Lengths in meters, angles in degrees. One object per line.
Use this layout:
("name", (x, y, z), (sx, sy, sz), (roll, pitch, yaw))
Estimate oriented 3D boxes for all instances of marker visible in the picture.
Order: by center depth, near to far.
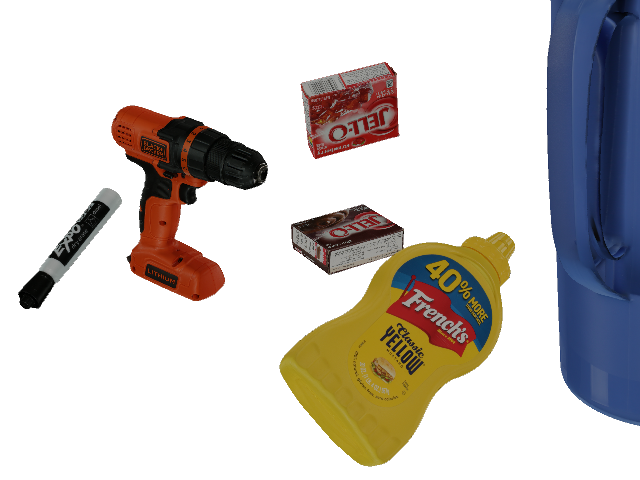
("marker", (-0.191, 0.006, 0.816), (0.020, 0.020, 0.121), (0, 43, 35))

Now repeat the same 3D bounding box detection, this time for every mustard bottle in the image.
("mustard bottle", (0.069, 0.058, 0.734), (0.191, 0.096, 0.058), (-41, 0, -24))

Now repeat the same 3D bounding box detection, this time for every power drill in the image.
("power drill", (-0.135, -0.035, 1.100), (0.185, 0.188, 0.057), (23, 33, 28))

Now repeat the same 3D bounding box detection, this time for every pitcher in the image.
("pitcher", (0.170, -0.030, 0.526), (0.149, 0.243, 0.145), (-4, 21, -1))

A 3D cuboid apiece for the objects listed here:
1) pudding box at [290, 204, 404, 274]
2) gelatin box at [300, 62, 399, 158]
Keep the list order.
("pudding box", (0.033, -0.003, 1.319), (0.113, 0.039, 0.090), (-18, 29, -27))
("gelatin box", (0.030, -0.123, 1.016), (0.089, 0.073, 0.030), (-15, 44, -9))
